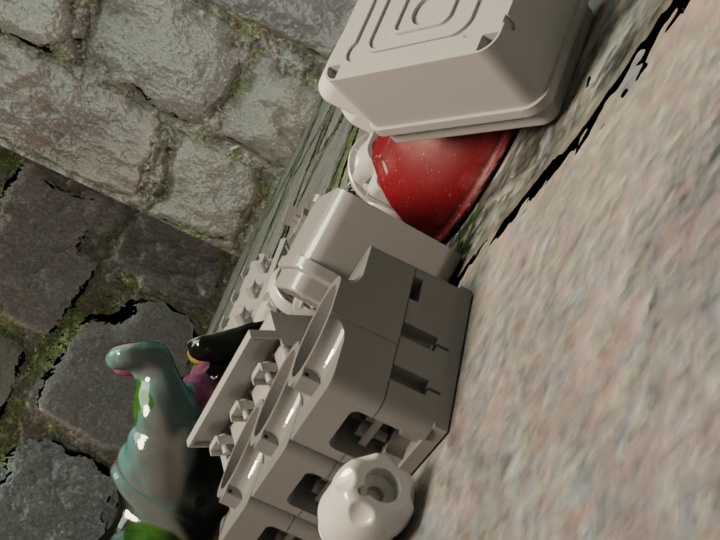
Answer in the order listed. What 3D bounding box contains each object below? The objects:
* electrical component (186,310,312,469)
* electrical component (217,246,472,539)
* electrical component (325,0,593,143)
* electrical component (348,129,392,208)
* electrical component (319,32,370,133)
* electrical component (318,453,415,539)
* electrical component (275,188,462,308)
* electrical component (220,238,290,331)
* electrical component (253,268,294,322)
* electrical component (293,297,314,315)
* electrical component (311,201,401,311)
[{"bbox_3d":[-0.051,0.088,0.680,0.121,0.079,0.063,-58,40,41],"label":"electrical component"},{"bbox_3d":[-0.013,0.072,0.517,0.150,0.062,0.089,-57,11,42],"label":"electrical component"},{"bbox_3d":[0.049,-0.111,0.530,0.113,0.057,0.078,-1,59,45],"label":"electrical component"},{"bbox_3d":[0.025,-0.076,0.746,0.078,0.058,0.057,-68,12,-22],"label":"electrical component"},{"bbox_3d":[0.019,-0.149,0.865,0.059,0.095,0.053,-51,15,58],"label":"electrical component"},{"bbox_3d":[-0.002,0.103,0.447,0.061,0.035,0.035,120,171,-46],"label":"electrical component"},{"bbox_3d":[0.000,0.001,0.593,0.057,0.078,0.113,-62,8,-4],"label":"electrical component"},{"bbox_3d":[-0.088,0.038,1.048,0.121,0.063,0.078,-75,-28,-51],"label":"electrical component"},{"bbox_3d":[-0.059,0.028,0.958,0.057,0.058,0.078,120,171,-50],"label":"electrical component"},{"bbox_3d":[-0.028,0.012,0.872,0.040,0.040,0.078,-58,10,40],"label":"electrical component"},{"bbox_3d":[0.000,0.000,0.718,0.077,0.043,0.079,-66,7,-9],"label":"electrical component"}]
